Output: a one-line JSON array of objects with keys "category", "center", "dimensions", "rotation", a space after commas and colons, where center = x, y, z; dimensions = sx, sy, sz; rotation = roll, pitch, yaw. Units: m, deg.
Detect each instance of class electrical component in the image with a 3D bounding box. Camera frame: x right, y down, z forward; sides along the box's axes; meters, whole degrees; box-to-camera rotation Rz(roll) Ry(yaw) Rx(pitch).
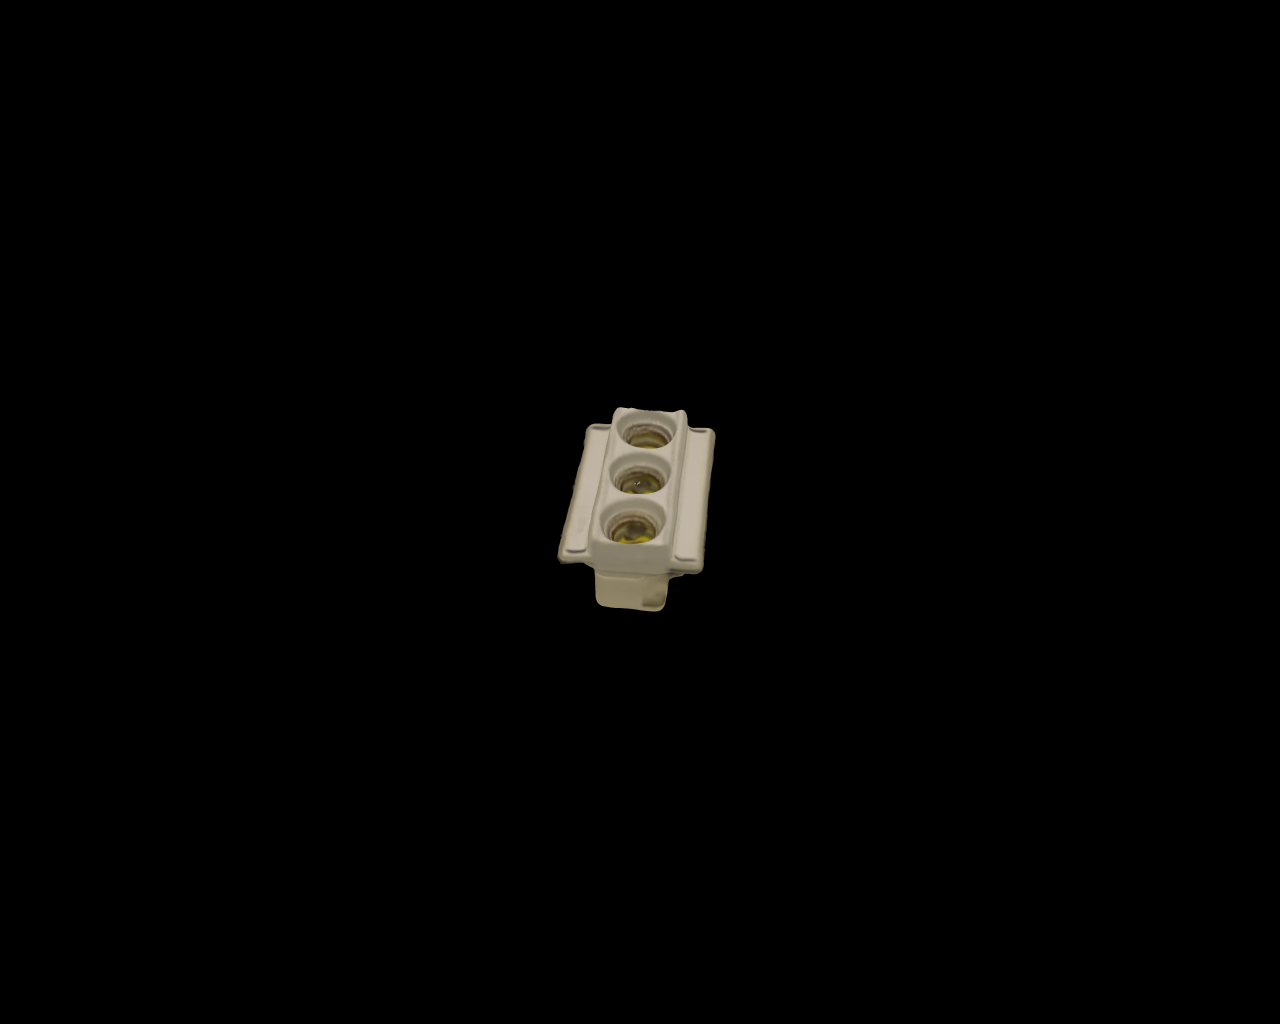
[{"category": "electrical component", "center": [0.001, -0.003, 0.650], "dimensions": [0.079, 0.063, 0.121], "rotation": [4, 44, 4]}]
